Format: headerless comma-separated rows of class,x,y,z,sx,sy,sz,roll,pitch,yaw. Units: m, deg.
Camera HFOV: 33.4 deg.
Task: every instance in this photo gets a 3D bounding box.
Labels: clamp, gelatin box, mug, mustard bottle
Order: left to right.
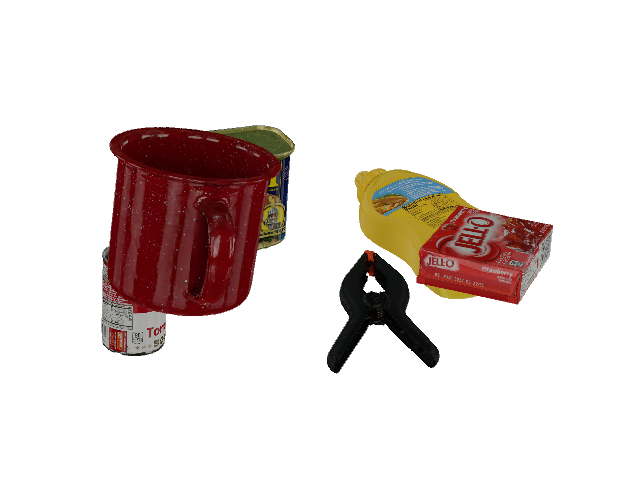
mug,-0.069,-0.006,0.579,0.093,0.081,0.117,1,22,-25
clamp,0.073,0.081,1.194,0.120,0.171,0.039,7,-43,0
mustard bottle,0.091,-0.018,0.975,0.096,0.058,0.192,-20,37,-25
gelatin box,0.117,0.008,0.752,0.073,0.030,0.089,13,27,22

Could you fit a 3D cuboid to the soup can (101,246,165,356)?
soup can,-0.194,0.061,1.111,0.068,0.102,0.068,5,21,-2

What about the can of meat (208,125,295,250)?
can of meat,-0.074,-0.037,0.829,0.102,0.084,0.057,-9,31,-24
